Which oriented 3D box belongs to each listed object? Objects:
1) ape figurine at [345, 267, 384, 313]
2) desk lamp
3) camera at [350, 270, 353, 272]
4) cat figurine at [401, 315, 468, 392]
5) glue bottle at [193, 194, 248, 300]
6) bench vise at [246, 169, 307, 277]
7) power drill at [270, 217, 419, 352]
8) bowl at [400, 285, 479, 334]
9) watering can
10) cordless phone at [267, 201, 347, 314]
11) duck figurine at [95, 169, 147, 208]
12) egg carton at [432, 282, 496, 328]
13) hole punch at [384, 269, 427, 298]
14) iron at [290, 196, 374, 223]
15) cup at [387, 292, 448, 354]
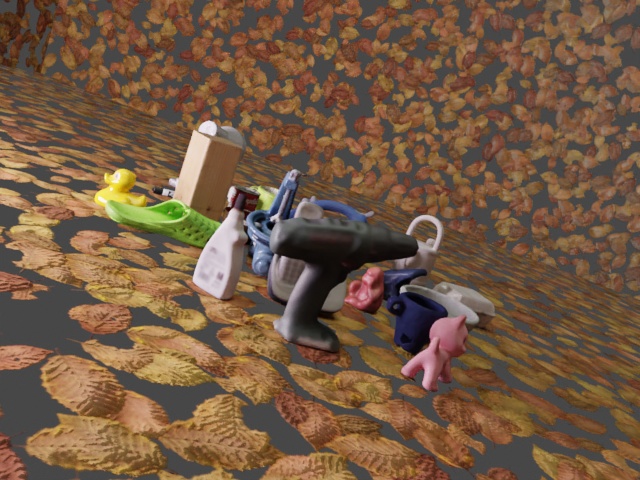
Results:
[{"bbox_3d":[0.100,0.097,1.157,0.076,0.092,0.077,16,12,-19],"label":"ape figurine"},{"bbox_3d":[-0.319,-0.240,1.683,0.117,0.213,0.204,23,12,14],"label":"desk lamp"},{"bbox_3d":[0.013,0.005,1.407,0.144,0.101,0.136,10,16,-42],"label":"camera"},{"bbox_3d":[0.197,0.170,0.925,0.067,0.118,0.128,26,13,27],"label":"cat figurine"},{"bbox_3d":[-0.151,0.006,0.941,0.078,0.173,0.037,27,13,29],"label":"glue bottle"},{"bbox_3d":[-0.097,-0.052,1.185,0.122,0.220,0.206,14,13,-27],"label":"bench vise"},{"bbox_3d":[0.020,0.062,0.891,0.230,0.208,0.075,17,12,-17],"label":"power drill"},{"bbox_3d":[0.227,0.156,1.146,0.167,0.075,0.167,20,12,-4],"label":"bowl"},{"bbox_3d":[0.256,0.028,1.486,0.101,0.194,0.173,22,12,7],"label":"watering can"},{"bbox_3d":[-0.007,0.033,1.035,0.148,0.185,0.094,16,12,-20],"label":"cordless phone"},{"bbox_3d":[-0.417,-0.107,1.223,0.105,0.086,0.077,17,12,-14],"label":"duck figurine"},{"bbox_3d":[0.336,0.153,1.358,0.151,0.069,0.107,15,13,-25],"label":"egg carton"},{"bbox_3d":[0.181,0.092,1.319,0.100,0.091,0.109,26,13,26],"label":"hole punch"},{"bbox_3d":[0.017,-0.048,1.556,0.258,0.141,0.118,19,12,-7],"label":"iron"},{"bbox_3d":[0.158,0.149,1.011,0.118,0.095,0.091,15,13,-27],"label":"cup"}]
